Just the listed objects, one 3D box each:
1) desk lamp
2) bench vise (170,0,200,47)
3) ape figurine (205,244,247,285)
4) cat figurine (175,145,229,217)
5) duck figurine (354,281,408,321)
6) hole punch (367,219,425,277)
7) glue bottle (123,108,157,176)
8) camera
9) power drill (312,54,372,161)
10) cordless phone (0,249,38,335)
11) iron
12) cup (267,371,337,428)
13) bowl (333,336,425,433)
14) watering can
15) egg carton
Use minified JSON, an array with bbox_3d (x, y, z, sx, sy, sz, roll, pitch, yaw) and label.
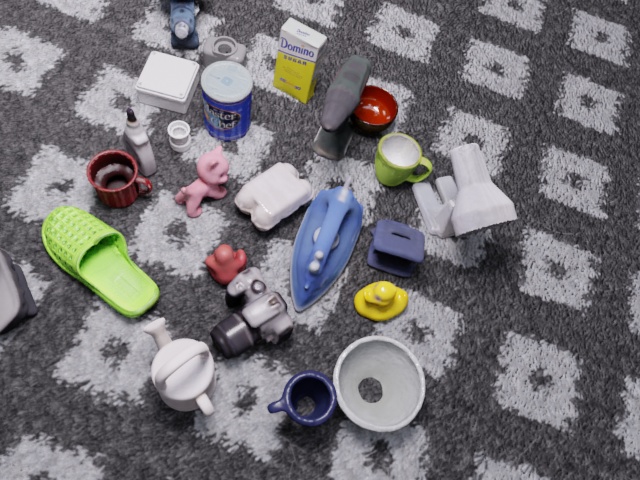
[{"bbox_3d":[0.283,-0.081,1.141,0.118,0.213,0.203,-13,68,-15],"label":"desk lamp"},{"bbox_3d":[-0.293,-0.551,1.259,0.122,0.219,0.207,-19,69,-17],"label":"bench vise"},{"bbox_3d":[-0.177,0.039,1.075,0.078,0.092,0.076,7,64,-6],"label":"ape figurine"},{"bbox_3d":[-0.226,-0.122,1.127,0.067,0.117,0.128,41,66,11],"label":"cat figurine"},{"bbox_3d":[0.123,0.108,1.097,0.104,0.086,0.077,-2,65,-10],"label":"duck figurine"},{"bbox_3d":[0.153,0.007,1.146,0.108,0.091,0.101,17,64,-1],"label":"hole punch"},{"bbox_3d":[-0.355,-0.197,1.110,0.037,0.173,0.078,-34,74,-22],"label":"glue bottle"},{"bbox_3d":[-0.135,0.138,1.031,0.137,0.101,0.143,-32,74,-21],"label":"camera"},{"bbox_3d":[0.041,-0.261,1.187,0.075,0.208,0.230,21,64,1],"label":"power drill"},{"bbox_3d":[-0.552,0.067,0.946,0.094,0.185,0.147,-29,73,-20],"label":"cordless phone"},{"bbox_3d":[0.010,0.004,1.095,0.118,0.141,0.258,20,64,1],"label":"iron"},{"bbox_3d":[-0.035,0.282,0.983,0.118,0.095,0.091,-12,68,-14],"label":"cup"},{"bbox_3d":[0.099,0.262,1.027,0.167,0.074,0.167,4,65,-8],"label":"bowl"},{"bbox_3d":[-0.227,0.208,0.930,0.172,0.194,0.101,31,64,6],"label":"watering can"},{"bbox_3d":[-0.092,-0.089,1.161,0.150,0.069,0.107,-38,76,-23],"label":"egg carton"}]
